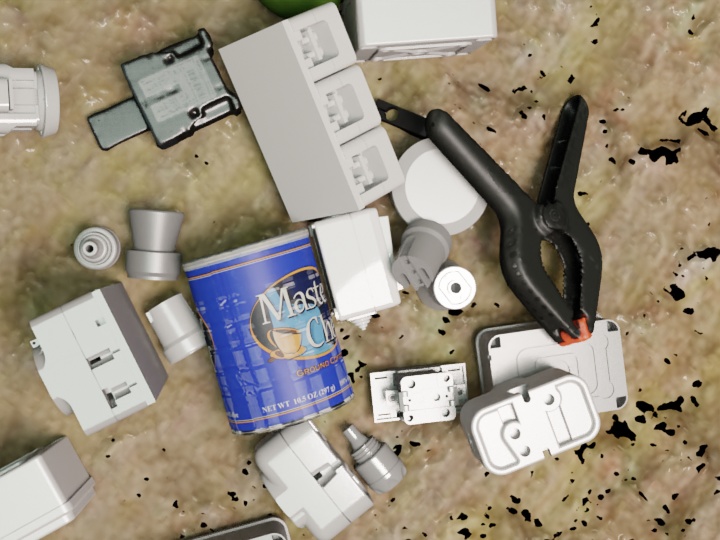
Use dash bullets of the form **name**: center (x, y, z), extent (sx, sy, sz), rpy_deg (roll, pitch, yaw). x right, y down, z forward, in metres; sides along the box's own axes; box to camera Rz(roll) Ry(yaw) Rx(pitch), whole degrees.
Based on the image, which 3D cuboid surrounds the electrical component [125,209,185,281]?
- **electrical component**: center (-0.166, -0.020, 0.867), extent (0.045, 0.045, 0.055), rpy_deg (4, 92, -6)

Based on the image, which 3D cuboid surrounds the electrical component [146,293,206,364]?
- **electrical component**: center (-0.148, 0.047, 0.874), extent (0.040, 0.040, 0.046), rpy_deg (-31, 89, -4)

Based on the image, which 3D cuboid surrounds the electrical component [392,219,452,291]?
- **electrical component**: center (0.048, -0.011, 0.847), extent (0.040, 0.046, 0.040), rpy_deg (12, 132, 14)

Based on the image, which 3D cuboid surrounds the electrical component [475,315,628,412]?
- **electrical component**: center (0.158, 0.082, 0.897), extent (0.113, 0.057, 0.078), rpy_deg (-8, 92, -5)

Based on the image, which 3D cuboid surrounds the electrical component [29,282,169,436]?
- **electrical component**: center (-0.197, 0.064, 0.813), extent (0.062, 0.150, 0.089), rpy_deg (-26, 94, -5)

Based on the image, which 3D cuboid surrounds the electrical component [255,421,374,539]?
- **electrical component**: center (-0.042, 0.170, 0.880), extent (0.059, 0.054, 0.095), rpy_deg (-38, 95, -4)

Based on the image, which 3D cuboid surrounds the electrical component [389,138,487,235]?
- **electrical component**: center (0.064, -0.068, 0.886), extent (0.080, 0.051, 0.080), rpy_deg (0, 92, -6)

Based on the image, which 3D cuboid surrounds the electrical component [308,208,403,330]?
- **electrical component**: center (0.000, 0.000, 0.876), extent (0.061, 0.062, 0.096), rpy_deg (-15, 93, -5)

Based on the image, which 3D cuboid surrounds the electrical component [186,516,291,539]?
- **electrical component**: center (-0.107, 0.254, 0.875), extent (0.113, 0.057, 0.078), rpy_deg (-14, 93, -5)

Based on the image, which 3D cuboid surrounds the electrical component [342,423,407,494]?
- **electrical component**: center (0.009, 0.154, 0.895), extent (0.035, 0.035, 0.061), rpy_deg (-40, 93, -3)

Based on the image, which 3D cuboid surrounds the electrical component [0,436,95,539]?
- **electrical component**: center (-0.271, 0.183, 0.831), extent (0.109, 0.109, 0.056), rpy_deg (-29, 92, -4)

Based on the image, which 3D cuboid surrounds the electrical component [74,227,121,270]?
- **electrical component**: center (-0.210, -0.017, 0.854), extent (0.035, 0.061, 0.035), rpy_deg (0, 92, -6)

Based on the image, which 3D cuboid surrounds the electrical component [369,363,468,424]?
- **electrical component**: center (0.051, 0.102, 0.883), extent (0.081, 0.064, 0.042), rpy_deg (-6, 90, -6)

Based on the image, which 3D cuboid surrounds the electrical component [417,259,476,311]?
- **electrical component**: center (0.073, 0.013, 0.882), extent (0.044, 0.065, 0.044), rpy_deg (0, 92, -6)

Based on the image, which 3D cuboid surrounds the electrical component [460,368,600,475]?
- **electrical component**: center (0.129, 0.115, 0.834), extent (0.095, 0.059, 0.053), rpy_deg (-21, 94, -5)

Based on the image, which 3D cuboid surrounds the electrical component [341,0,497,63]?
- **electrical component**: center (0.045, -0.200, 0.852), extent (0.109, 0.109, 0.056), rpy_deg (-5, 95, -6)

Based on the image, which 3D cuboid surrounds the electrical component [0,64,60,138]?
- **electrical component**: center (-0.269, -0.132, 0.843), extent (0.057, 0.078, 0.058), rpy_deg (-4, 92, -24)

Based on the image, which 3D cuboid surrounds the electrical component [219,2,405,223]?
- **electrical component**: center (-0.034, -0.121, 0.840), extent (0.062, 0.089, 0.150), rpy_deg (-32, 106, -36)
